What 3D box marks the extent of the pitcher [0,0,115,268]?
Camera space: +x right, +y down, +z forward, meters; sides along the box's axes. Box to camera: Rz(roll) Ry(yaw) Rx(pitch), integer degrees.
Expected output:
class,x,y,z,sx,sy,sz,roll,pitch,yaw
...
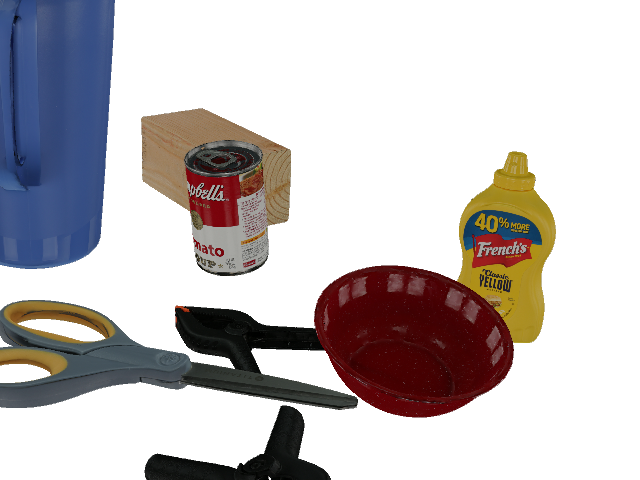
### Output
class,x,y,z,sx,sy,sz,roll,pitch,yaw
pitcher,-0.229,-0.100,0.839,0.145,0.243,0.148,25,31,36

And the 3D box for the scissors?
class,x,y,z,sx,sy,sz,roll,pitch,yaw
scissors,-0.092,0.070,0.525,0.202,0.016,0.096,16,29,27

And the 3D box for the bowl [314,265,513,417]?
class,x,y,z,sx,sy,sz,roll,pitch,yaw
bowl,0.071,0.091,0.860,0.162,0.055,0.162,7,36,-5

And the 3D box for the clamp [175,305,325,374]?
class,x,y,z,sx,sy,sz,roll,pitch,yaw
clamp,-0.098,0.121,1.259,0.210,0.036,0.164,13,23,27

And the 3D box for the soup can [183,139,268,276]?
class,x,y,z,sx,sy,sz,roll,pitch,yaw
soup can,-0.081,-0.029,0.939,0.068,0.102,0.068,-2,30,1

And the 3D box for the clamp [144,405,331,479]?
class,x,y,z,sx,sy,sz,roll,pitch,yaw
clamp,-0.051,0.164,0.707,0.120,0.039,0.172,-21,17,-10

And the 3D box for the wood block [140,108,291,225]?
class,x,y,z,sx,sy,sz,roll,pitch,yaw
wood block,-0.129,-0.088,1.279,0.090,0.090,0.206,-13,26,-33

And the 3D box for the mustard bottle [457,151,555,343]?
class,x,y,z,sx,sy,sz,roll,pitch,yaw
mustard bottle,0.188,0.004,1.086,0.096,0.192,0.058,12,19,21
